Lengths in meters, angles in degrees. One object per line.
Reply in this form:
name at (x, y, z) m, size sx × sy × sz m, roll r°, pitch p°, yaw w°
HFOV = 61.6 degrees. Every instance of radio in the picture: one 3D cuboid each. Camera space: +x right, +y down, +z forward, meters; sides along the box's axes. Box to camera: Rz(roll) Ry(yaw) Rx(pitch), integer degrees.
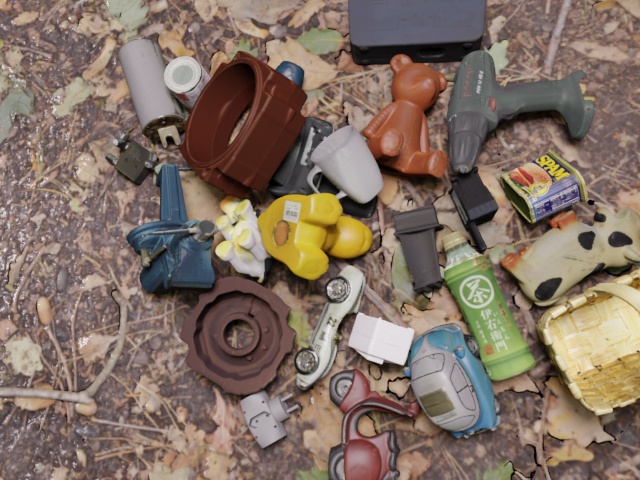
radio at (0.162, -0.372, 0.908) m, size 0.230 × 0.073 × 0.131 m, roll 0°, pitch 79°, yaw 11°

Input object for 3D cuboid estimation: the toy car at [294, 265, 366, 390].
toy car at (0.016, 0.134, 0.822) m, size 0.056 × 0.073 × 0.201 m, roll 21°, pitch 82°, yaw 13°

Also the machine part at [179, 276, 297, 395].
machine part at (-0.125, 0.145, 0.835) m, size 0.179 × 0.056 × 0.179 m, roll 0°, pitch 85°, yaw -1°

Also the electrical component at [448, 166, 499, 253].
electrical component at (0.242, -0.044, 0.824) m, size 0.048 × 0.074 × 0.119 m, roll -24°, pitch 71°, yaw 4°

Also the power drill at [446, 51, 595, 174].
power drill at (0.299, -0.193, 0.826) m, size 0.207 × 0.085 × 0.232 m, roll -2°, pitch 59°, yaw 11°

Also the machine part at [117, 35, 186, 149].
machine part at (-0.300, -0.266, 0.954) m, size 0.079 × 0.079 × 0.243 m, roll -24°, pitch 75°, yaw 4°

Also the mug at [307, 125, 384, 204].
mug at (0.041, -0.100, 0.819) m, size 0.109 × 0.081 × 0.107 m, roll -47°, pitch 113°, yaw -10°

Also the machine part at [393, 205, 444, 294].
machine part at (0.160, 0.014, 0.844) m, size 0.084 × 0.039 × 0.139 m, roll -7°, pitch 76°, yaw 2°

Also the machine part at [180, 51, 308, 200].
machine part at (-0.128, -0.184, 0.850) m, size 0.201 × 0.087 × 0.202 m, roll -55°, pitch 44°, yaw 11°

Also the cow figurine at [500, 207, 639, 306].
cow figurine at (0.378, 0.021, 0.780) m, size 0.195 × 0.085 × 0.127 m, roll -38°, pitch 87°, yaw 7°

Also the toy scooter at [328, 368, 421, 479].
toy scooter at (0.080, 0.282, 0.783) m, size 0.135 × 0.075 × 0.184 m, roll -1°, pitch 73°, yaw 8°

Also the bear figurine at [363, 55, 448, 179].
bear figurine at (0.150, -0.200, 0.850) m, size 0.120 × 0.132 × 0.195 m, roll 24°, pitch 86°, yaw -18°

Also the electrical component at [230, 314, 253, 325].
electrical component at (-0.155, 0.107, 0.883) m, size 0.094 × 0.021 × 0.063 m, roll 0°, pitch 78°, yaw 10°

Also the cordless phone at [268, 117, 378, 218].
cordless phone at (0.015, -0.119, 0.885) m, size 0.184 × 0.088 × 0.146 m, roll 16°, pitch 81°, yaw 1°

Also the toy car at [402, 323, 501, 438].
toy car at (0.177, 0.207, 0.754) m, size 0.109 × 0.103 × 0.161 m, roll -31°, pitch 77°, yaw 35°

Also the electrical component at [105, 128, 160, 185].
electrical component at (-0.328, -0.147, 0.952) m, size 0.102 × 0.045 × 0.078 m, roll 40°, pitch 86°, yaw 14°

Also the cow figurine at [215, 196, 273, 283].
cow figurine at (-0.116, -0.010, 0.863) m, size 0.068 × 0.098 × 0.167 m, roll -31°, pitch 37°, yaw 12°

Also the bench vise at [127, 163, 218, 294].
bench vise at (-0.232, -0.026, 0.844) m, size 0.129 × 0.223 × 0.240 m, roll 0°, pitch 66°, yaw -26°

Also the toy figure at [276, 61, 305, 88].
toy figure at (-0.076, -0.230, 0.923) m, size 0.058 × 0.064 × 0.154 m, roll 26°, pitch 88°, yaw -24°

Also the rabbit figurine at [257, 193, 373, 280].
rabbit figurine at (-0.002, -0.002, 0.825) m, size 0.162 × 0.173 × 0.121 m, roll 1°, pitch 88°, yaw 51°
